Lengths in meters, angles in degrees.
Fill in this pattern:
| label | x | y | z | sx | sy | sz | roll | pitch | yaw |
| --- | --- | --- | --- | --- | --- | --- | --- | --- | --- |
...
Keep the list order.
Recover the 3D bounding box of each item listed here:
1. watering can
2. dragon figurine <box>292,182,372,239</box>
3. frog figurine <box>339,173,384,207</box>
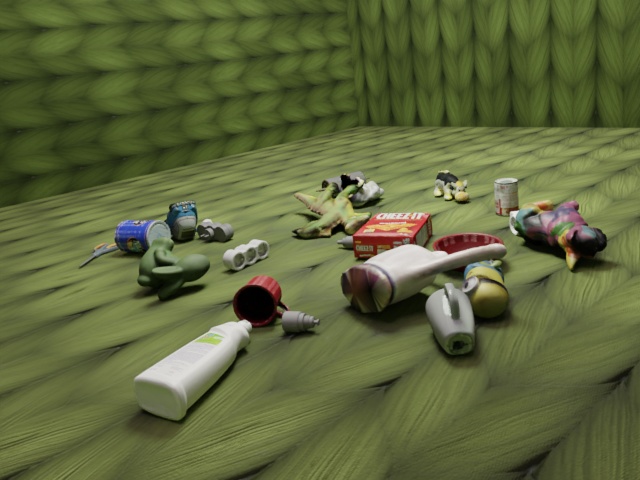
| label | x | y | z | sx | sy | sz | roll | pitch | yaw |
| --- | --- | --- | --- | --- | --- | --- | --- | --- | --- |
| watering can | 0.184 | 0.064 | 1.048 | 0.226 | 0.104 | 0.344 | -20 | 1 | -33 |
| dragon figurine | 0.005 | -0.083 | 1.647 | 0.411 | 0.120 | 0.246 | 7 | 30 | 40 |
| frog figurine | 0.152 | -0.167 | 1.876 | 0.137 | 0.124 | 0.158 | -3 | -20 | 43 |
